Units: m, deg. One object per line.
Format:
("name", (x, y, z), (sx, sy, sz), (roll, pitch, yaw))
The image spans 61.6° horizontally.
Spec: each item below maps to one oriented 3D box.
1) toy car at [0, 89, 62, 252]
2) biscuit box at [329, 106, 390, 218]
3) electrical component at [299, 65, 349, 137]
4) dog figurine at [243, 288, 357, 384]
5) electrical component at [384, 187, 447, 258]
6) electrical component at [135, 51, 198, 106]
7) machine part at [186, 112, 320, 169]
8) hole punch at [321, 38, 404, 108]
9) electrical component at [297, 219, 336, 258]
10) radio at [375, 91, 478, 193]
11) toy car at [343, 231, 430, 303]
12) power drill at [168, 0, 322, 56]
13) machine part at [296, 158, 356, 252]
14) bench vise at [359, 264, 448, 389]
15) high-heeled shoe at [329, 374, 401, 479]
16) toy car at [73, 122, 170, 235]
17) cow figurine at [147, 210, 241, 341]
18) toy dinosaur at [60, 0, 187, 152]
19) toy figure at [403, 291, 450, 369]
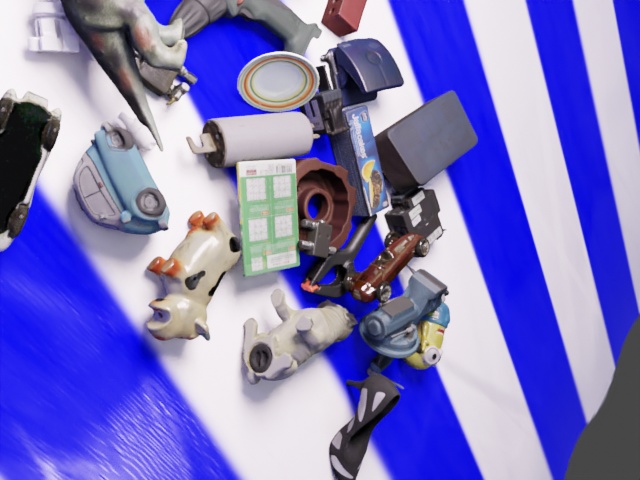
("toy car", (-0.380, -0.086, 0.655), (0.073, 0.056, 0.201), (22, 79, -32))
("biscuit box", (0.071, -0.147, 1.012), (0.059, 0.063, 0.202), (-28, 111, -35))
("electrical component", (0.003, -0.241, 0.941), (0.048, 0.075, 0.119), (-29, 115, -34))
("dog figurine", (-0.031, 0.182, 0.944), (0.172, 0.121, 0.190), (-46, 146, 11))
("electrical component", (0.199, -0.047, 1.128), (0.115, 0.058, 0.134), (-37, 115, -33))
("electrical component", (-0.230, -0.240, 0.770), (0.102, 0.045, 0.078), (42, 70, -33))
("machine part", (-0.098, -0.162, 0.863), (0.243, 0.079, 0.079), (-16, 103, -38))
("hole punch", (0.084, -0.315, 0.995), (0.142, 0.092, 0.115), (-23, 104, -32))
("electrical component", (-0.002, -0.003, 0.916), (0.094, 0.021, 0.063), (14, 84, -49))
("radio", (0.217, -0.201, 1.101), (0.229, 0.073, 0.131), (-36, 100, -30))
("toy car", (0.127, 0.042, 1.010), (0.202, 0.089, 0.053), (-43, 127, -31))
("power drill", (-0.107, -0.347, 0.849), (0.207, 0.086, 0.232), (35, 72, -28))
("machine part", (-0.014, -0.059, 0.955), (0.179, 0.056, 0.179), (-5, 98, -39))
("bench vise", (0.153, 0.174, 1.058), (0.223, 0.129, 0.240), (-31, 146, -51))
("high-heeled shoe", (0.094, 0.373, 1.019), (0.086, 0.145, 0.248), (-1, 93, -38))
("toy car", (-0.272, -0.069, 0.717), (0.103, 0.109, 0.161), (-30, 104, -15))
("cow figurine", (-0.189, 0.064, 0.807), (0.127, 0.086, 0.195), (48, 60, -30))
("toy dinosaur", (-0.255, -0.328, 0.670), (0.192, 0.131, 0.404), (8, 84, -18))
("toy figure", (0.231, 0.190, 1.160), (0.082, 0.089, 0.180), (22, 71, -26))
